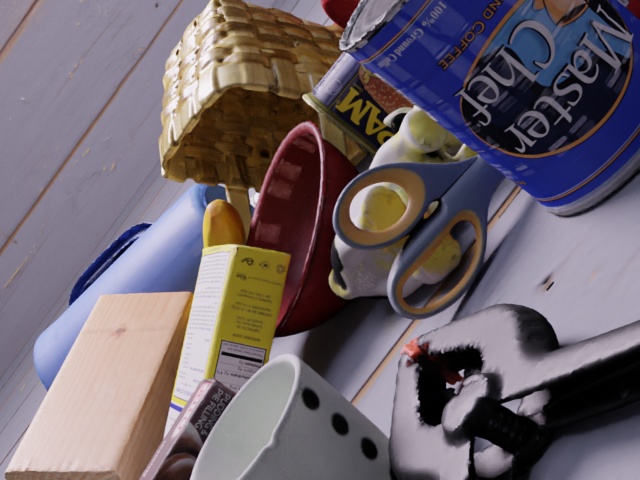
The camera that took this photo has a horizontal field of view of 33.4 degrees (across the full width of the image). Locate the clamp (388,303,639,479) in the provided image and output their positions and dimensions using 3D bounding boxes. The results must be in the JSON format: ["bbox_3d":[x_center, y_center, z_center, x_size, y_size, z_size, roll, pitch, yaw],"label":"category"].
[{"bbox_3d":[0.078,0.067,0.423,0.164,0.036,0.210,-52,14,8],"label":"clamp"}]

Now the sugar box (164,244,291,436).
[{"bbox_3d":[-0.067,0.092,0.710,0.093,0.048,0.176,172,108,-71],"label":"sugar box"}]

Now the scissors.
[{"bbox_3d":[0.082,-0.051,0.597,0.201,0.096,0.016,-60,-5,-10],"label":"scissors"}]

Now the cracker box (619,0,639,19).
[{"bbox_3d":[0.197,-0.247,0.626,0.214,0.072,0.164,-50,31,19],"label":"cracker box"}]

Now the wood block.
[{"bbox_3d":[-0.158,0.139,0.850,0.091,0.090,0.206,-3,34,14],"label":"wood block"}]

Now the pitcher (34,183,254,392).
[{"bbox_3d":[-0.155,0.054,1.018,0.243,0.149,0.145,-45,2,20],"label":"pitcher"}]

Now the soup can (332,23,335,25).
[{"bbox_3d":[0.026,-0.175,1.102,0.069,0.068,0.102,-37,23,50],"label":"soup can"}]

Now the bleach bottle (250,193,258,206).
[{"bbox_3d":[-0.124,0.032,1.121,0.251,0.068,0.102,-45,17,25],"label":"bleach bottle"}]

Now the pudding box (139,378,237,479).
[{"bbox_3d":[-0.051,0.143,0.561,0.113,0.090,0.039,-58,13,-12],"label":"pudding box"}]

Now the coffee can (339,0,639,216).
[{"bbox_3d":[0.095,-0.093,0.528,0.103,0.140,0.103,-50,14,17],"label":"coffee can"}]

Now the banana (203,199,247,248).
[{"bbox_3d":[-0.077,0.044,0.856,0.069,0.037,0.198,-86,2,-59],"label":"banana"}]

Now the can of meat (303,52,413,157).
[{"bbox_3d":[0.053,-0.104,0.777,0.084,0.102,0.057,-50,13,8],"label":"can of meat"}]

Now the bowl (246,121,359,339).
[{"bbox_3d":[-0.005,0.001,0.754,0.162,0.055,0.162,-167,90,-72],"label":"bowl"}]

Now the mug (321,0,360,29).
[{"bbox_3d":[0.040,-0.226,0.905,0.093,0.117,0.081,116,177,-79],"label":"mug"}]
